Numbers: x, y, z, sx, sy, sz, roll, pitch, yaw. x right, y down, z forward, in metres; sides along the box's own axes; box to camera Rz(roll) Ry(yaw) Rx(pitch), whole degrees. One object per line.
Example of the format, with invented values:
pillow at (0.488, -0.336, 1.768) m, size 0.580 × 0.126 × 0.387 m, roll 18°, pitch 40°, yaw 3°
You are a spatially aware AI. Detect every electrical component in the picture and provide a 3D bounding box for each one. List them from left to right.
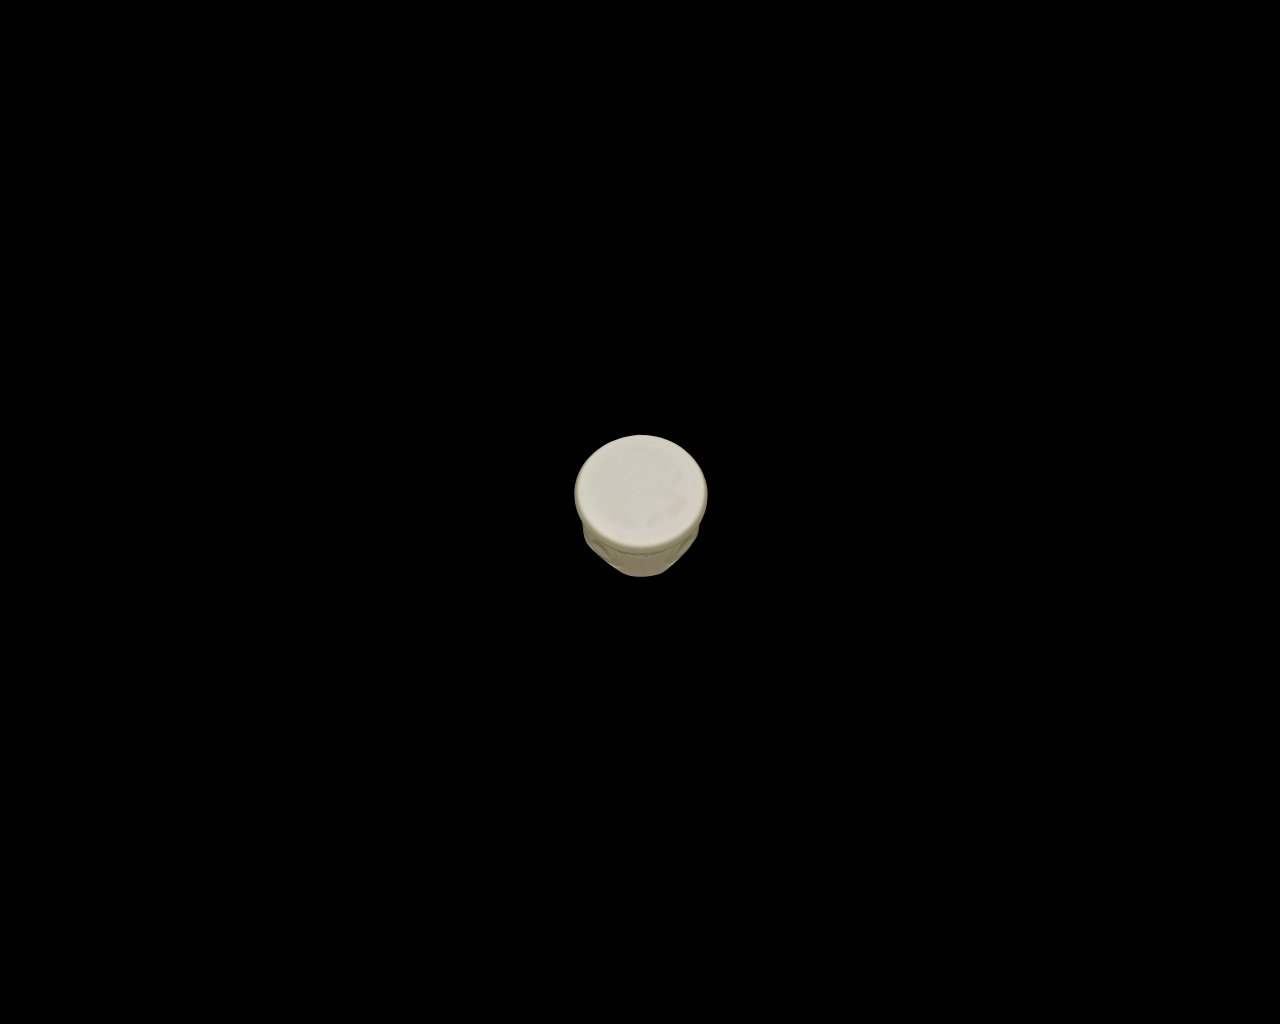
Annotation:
electrical component at (0.001, -0.003, 0.650) m, size 0.080 × 0.080 × 0.051 m, roll 0°, pitch -28°, yaw 0°
